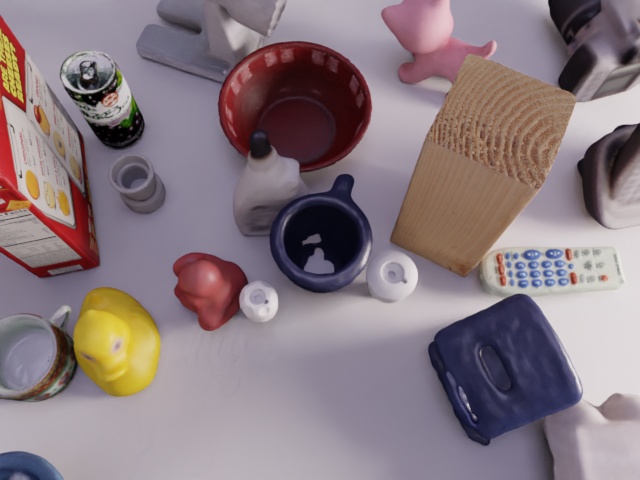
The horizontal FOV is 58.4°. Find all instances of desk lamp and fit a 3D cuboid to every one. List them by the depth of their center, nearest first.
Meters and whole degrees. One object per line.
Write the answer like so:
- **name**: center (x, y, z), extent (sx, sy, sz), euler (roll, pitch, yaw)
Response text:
- **desk lamp**: center (-0.106, -0.260, 0.583), extent (0.203, 0.213, 0.118), euler (18, 70, 6)

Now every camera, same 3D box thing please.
- **camera**: center (0.333, -0.247, 0.646), extent (0.143, 0.101, 0.136), euler (-17, 70, -7)

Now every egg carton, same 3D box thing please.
- **egg carton**: center (0.251, 0.209, 0.487), extent (0.107, 0.069, 0.150), euler (-4, 69, -2)

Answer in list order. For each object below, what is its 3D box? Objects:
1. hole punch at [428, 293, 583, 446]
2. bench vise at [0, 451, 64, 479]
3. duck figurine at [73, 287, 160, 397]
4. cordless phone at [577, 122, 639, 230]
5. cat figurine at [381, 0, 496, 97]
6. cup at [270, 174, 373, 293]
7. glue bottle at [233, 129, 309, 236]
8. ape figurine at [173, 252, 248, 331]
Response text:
- **hole punch**: center (0.160, 0.116, 0.510), extent (0.101, 0.091, 0.108), euler (-22, 71, -9)
- **bench vise**: center (-0.198, 0.215, 0.397), extent (0.207, 0.220, 0.121), euler (5, 69, 1)
- **duck figurine**: center (-0.193, 0.086, 0.518), extent (0.077, 0.086, 0.104), euler (-21, 71, -8)
- **cordless phone**: center (0.343, -0.090, 0.541), extent (0.147, 0.185, 0.094), euler (-16, 70, -7)
- **cat figurine**: center (0.130, -0.219, 0.623), extent (0.127, 0.118, 0.067), euler (28, 71, 9)
- **cup**: center (0.005, 0.002, 0.549), extent (0.091, 0.095, 0.118), euler (18, 70, 6)
- **glue bottle**: center (-0.047, -0.052, 0.526), extent (0.078, 0.173, 0.037), euler (-3, 69, -2)
- **ape figurine**: center (-0.107, 0.042, 0.533), extent (0.076, 0.092, 0.078), euler (-8, 69, -4)
